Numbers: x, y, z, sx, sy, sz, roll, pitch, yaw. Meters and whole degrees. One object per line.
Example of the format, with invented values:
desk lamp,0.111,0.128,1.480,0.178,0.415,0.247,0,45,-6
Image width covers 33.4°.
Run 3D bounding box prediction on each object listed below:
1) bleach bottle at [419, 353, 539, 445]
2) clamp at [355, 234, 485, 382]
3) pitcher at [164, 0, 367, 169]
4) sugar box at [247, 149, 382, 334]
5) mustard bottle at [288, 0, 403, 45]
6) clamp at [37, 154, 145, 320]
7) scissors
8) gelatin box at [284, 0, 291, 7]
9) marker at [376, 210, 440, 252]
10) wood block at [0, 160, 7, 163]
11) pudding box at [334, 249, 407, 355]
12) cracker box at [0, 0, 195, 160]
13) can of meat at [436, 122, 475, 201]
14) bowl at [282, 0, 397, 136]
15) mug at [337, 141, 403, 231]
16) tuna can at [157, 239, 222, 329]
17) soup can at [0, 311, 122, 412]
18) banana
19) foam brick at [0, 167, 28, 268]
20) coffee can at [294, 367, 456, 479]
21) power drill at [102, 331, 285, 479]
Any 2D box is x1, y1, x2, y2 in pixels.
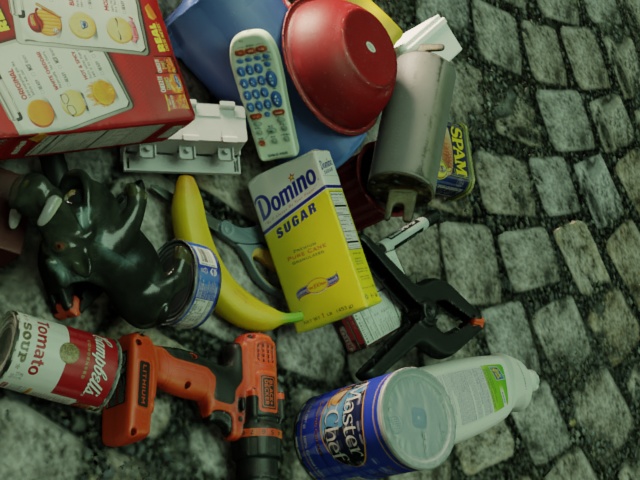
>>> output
bleach bottle,0.179,0.191,1.269,0.250,0.068,0.102,-3,76,-44
clamp,0.108,0.076,1.217,0.209,0.036,0.164,3,75,-43
pitcher,-0.050,-0.190,1.179,0.242,0.149,0.145,50,28,-18
sugar box,-0.008,0.001,1.137,0.048,0.093,0.176,-11,79,-63
mustard bottle,0.004,-0.286,1.248,0.191,0.096,0.058,42,74,-16
clamp,-0.233,-0.012,1.012,0.120,0.039,0.171,32,53,-31
scissors,-0.090,-0.019,1.155,0.201,0.016,0.096,45,48,-18
gelatin box,-0.008,-0.288,1.324,0.089,0.030,0.073,-21,87,-43
marker,0.111,-0.010,1.320,0.120,0.020,0.020,-30,93,-43
wood block,-0.281,-0.189,1.011,0.090,0.090,0.206,33,54,-26
pudding box,0.059,0.069,1.232,0.113,0.039,0.090,-24,90,-41
cracker box,-0.233,-0.159,0.929,0.213,0.072,0.164,-12,80,-41
can of meat,0.144,-0.107,1.363,0.083,0.058,0.102,9,66,-35
bowl,0.034,-0.197,1.147,0.161,0.055,0.162,22,59,-43
mug,0.063,-0.056,1.254,0.117,0.082,0.093,17,63,-35
tuna can,-0.134,0.044,1.043,0.033,0.086,0.086,16,63,-41
soup can,-0.236,0.107,0.944,0.102,0.069,0.068,22,60,-32
banana,-0.103,0.027,1.102,0.069,0.037,0.197,-42,102,-20
foam brick,-0.295,-0.021,0.957,0.052,0.051,0.078,22,59,-34
coffee can,0.055,0.196,1.105,0.102,0.141,0.103,16,63,-35
power drill,-0.117,0.170,1.029,0.187,0.057,0.184,16,60,-38
